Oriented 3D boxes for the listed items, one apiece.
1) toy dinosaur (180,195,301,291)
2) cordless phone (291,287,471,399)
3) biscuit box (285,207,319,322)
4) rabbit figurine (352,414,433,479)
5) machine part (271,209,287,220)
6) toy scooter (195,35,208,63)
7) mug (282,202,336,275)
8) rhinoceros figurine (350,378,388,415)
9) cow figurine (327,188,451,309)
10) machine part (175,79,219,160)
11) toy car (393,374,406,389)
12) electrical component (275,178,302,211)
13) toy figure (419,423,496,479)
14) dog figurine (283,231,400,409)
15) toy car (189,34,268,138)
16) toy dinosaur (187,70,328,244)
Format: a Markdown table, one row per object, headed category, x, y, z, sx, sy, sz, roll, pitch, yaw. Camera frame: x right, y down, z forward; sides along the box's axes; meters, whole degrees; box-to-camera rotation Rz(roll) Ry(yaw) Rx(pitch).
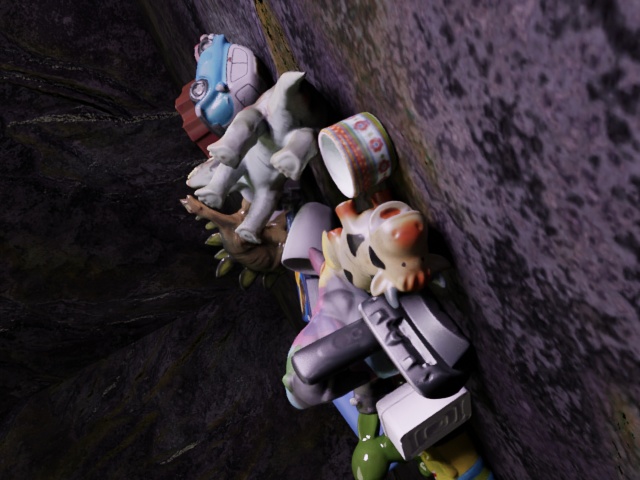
| category | x | y | z | sx | sy | sz | roll | pitch | yaw |
| --- | --- | --- | --- | --- | --- | --- | --- | --- | --- |
| toy dinosaur | -0.100 | 0.016 | 1.101 | 0.471 | 0.198 | 0.105 | 27 | -149 | -44 |
| cordless phone | 0.069 | 0.140 | 0.631 | 0.147 | 0.184 | 0.088 | 55 | 163 | 35 |
| biscuit box | -0.012 | 0.042 | 0.948 | 0.063 | 0.059 | 0.202 | 168 | 92 | -74 |
| rabbit figurine | 0.126 | 0.365 | 0.966 | 0.159 | 0.170 | 0.121 | 56 | 167 | 27 |
| machine part | -0.124 | -0.079 | 1.300 | 0.243 | 0.079 | 0.079 | 66 | 169 | -25 |
| toy scooter | -0.209 | -0.335 | 1.067 | 0.135 | 0.075 | 0.184 | 66 | 166 | -21 |
| mug | -0.002 | -0.003 | 0.878 | 0.081 | 0.109 | 0.107 | 145 | 136 | -63 |
| rhinoceros figurine | 0.075 | 0.179 | 0.860 | 0.112 | 0.073 | 0.190 | 140 | 126 | -82 |
| cow figurine | 0.069 | 0.014 | 0.588 | 0.195 | 0.085 | 0.127 | 113 | 134 | -74 |
| machine part | -0.176 | -0.205 | 0.947 | 0.179 | 0.056 | 0.179 | 51 | -158 | -31 |
| toy car | 0.133 | 0.198 | 0.818 | 0.202 | 0.053 | 0.089 | 76 | -177 | -57 |
| electrical component | -0.073 | -0.110 | 0.919 | 0.134 | 0.058 | 0.114 | -150 | 61 | -71 |
| toy figure | 0.194 | 0.315 | 0.769 | 0.180 | 0.089 | 0.082 | 52 | 156 | 7 |
| dog figurine | 0.014 | 0.102 | 0.746 | 0.219 | 0.191 | 0.108 | 68 | 158 | 16 |
| toy car | -0.131 | -0.241 | 0.832 | 0.109 | 0.103 | 0.161 | 45 | -137 | -61 |
| toy dinosaur | -0.057 | -0.129 | 0.683 | 0.131 | 0.192 | 0.405 | 32 | 148 | -16 |
